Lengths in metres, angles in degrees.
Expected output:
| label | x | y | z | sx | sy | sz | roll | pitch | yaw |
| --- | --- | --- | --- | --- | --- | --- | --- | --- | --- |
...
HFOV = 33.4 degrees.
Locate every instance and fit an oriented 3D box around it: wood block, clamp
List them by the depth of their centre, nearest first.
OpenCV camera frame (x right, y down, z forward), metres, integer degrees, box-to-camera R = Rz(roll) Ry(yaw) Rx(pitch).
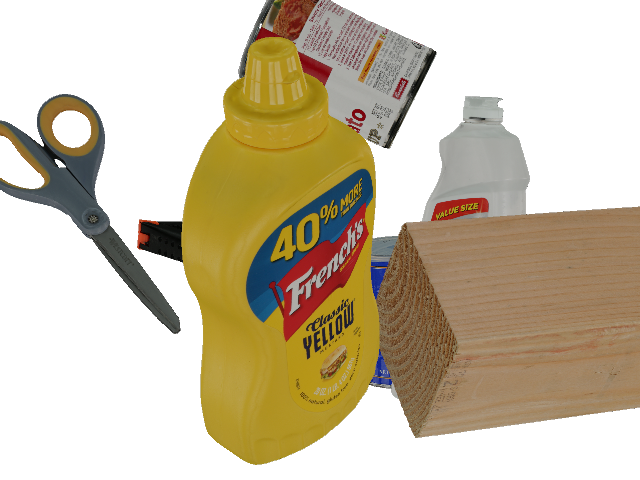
| label | x | y | z | sx | sy | sz | roll | pitch | yaw |
| --- | --- | --- | --- | --- | --- | --- | --- | --- | --- |
| wood block | 0.146 | 0.044 | 0.627 | 0.205 | 0.091 | 0.090 | -4 | -43 | -19 |
| clamp | -0.063 | 0.009 | 0.960 | 0.210 | 0.036 | 0.164 | 6 | 12 | -2 |

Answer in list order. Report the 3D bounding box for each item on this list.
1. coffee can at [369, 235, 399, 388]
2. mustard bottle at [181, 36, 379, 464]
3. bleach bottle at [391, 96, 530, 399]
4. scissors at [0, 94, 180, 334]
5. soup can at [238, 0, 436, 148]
| label | x | y | z | sx | sy | sz | roll | pitch | yaw |
| --- | --- | --- | --- | --- | --- | --- | --- | --- | --- |
| coffee can | 0.086 | 0.073 | 1.120 | 0.103 | 0.140 | 0.103 | -4 | 11 | 1 |
| mustard bottle | -0.015 | 0.002 | 0.457 | 0.058 | 0.192 | 0.096 | 29 | 48 | 34 |
| bleach bottle | 0.114 | 0.011 | 0.852 | 0.067 | 0.251 | 0.103 | -7 | 14 | -44 |
| scissors | -0.144 | -0.029 | 0.714 | 0.202 | 0.096 | 0.016 | 35 | -26 | 12 |
| soup can | 0.011 | -0.107 | 0.647 | 0.102 | 0.068 | 0.068 | 26 | 1 | 1 |
